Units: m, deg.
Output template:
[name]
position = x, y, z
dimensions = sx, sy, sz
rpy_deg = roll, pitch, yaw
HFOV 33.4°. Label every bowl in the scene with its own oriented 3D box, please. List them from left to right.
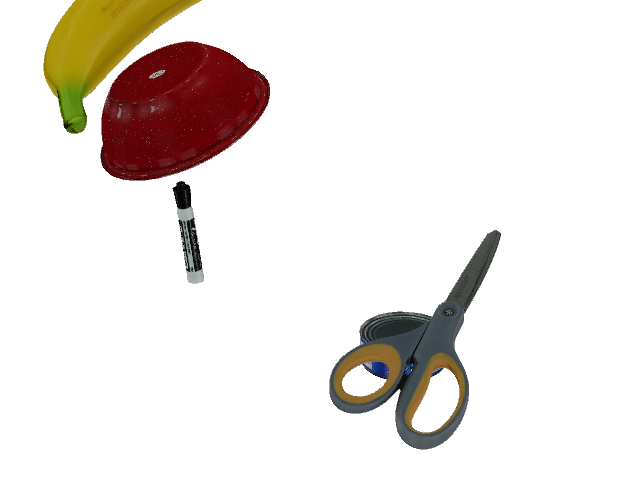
[bowl]
position = -0.127, -0.122, 0.911
dimensions = 0.162, 0.055, 0.162
rpy_deg = -17, 36, 13

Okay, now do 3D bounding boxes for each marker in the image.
[marker]
position = -0.146, -0.009, 1.181
dimensions = 0.020, 0.121, 0.020
rpy_deg = -5, 27, 2

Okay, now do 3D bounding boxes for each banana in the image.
[banana]
position = -0.070, -0.124, 0.537
dimensions = 0.070, 0.197, 0.037
rpy_deg = 40, -24, 18

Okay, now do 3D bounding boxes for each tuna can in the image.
[tuna can]
position = 0.081, 0.102, 1.033
dimensions = 0.086, 0.034, 0.086
rpy_deg = -1, 22, 0

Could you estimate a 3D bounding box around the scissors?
[scissors]
position = 0.064, 0.055, 0.706
dimensions = 0.096, 0.016, 0.201
rpy_deg = 4, 41, 11
